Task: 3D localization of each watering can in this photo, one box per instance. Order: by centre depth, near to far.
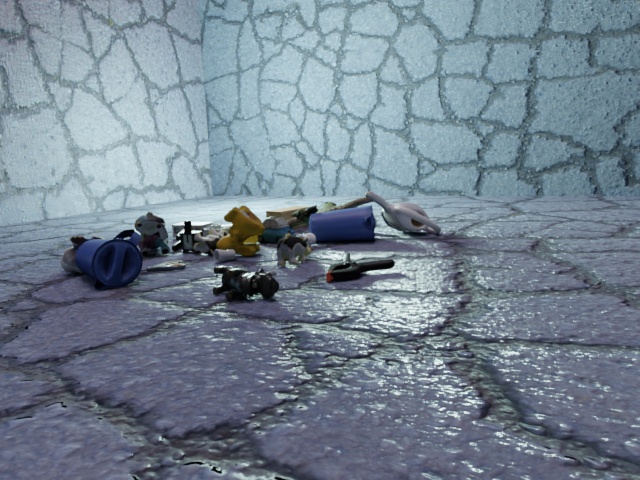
[{"bbox_3d":[0.300,-0.107,1.986,0.346,0.104,0.224,25,-5,-13],"label":"watering can"}]

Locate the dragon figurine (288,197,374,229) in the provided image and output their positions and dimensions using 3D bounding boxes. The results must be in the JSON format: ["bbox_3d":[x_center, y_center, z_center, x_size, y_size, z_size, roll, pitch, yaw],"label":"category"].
[{"bbox_3d":[0.006,-0.103,2.039,0.406,0.123,0.243,-24,-9,28],"label":"dragon figurine"}]

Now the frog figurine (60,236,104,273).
[{"bbox_3d":[-0.753,0.063,1.620,0.157,0.123,0.139,-39,-1,29],"label":"frog figurine"}]
